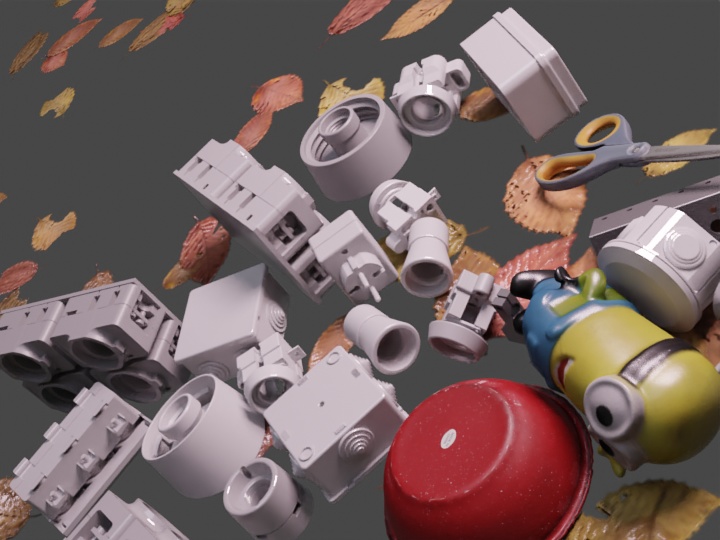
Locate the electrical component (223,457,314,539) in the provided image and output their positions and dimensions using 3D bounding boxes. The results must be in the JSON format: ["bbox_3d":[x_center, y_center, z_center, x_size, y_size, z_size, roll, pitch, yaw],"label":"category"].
[{"bbox_3d":[-0.071,0.176,0.819,0.055,0.047,0.055,-23,39,21],"label":"electrical component"}]

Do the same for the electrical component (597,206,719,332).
[{"bbox_3d":[0.207,0.000,0.735,0.051,0.080,0.080,-45,36,-16],"label":"electrical component"}]

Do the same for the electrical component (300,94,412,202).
[{"bbox_3d":[-0.009,-0.128,1.071,0.108,0.060,0.108,-23,39,21],"label":"electrical component"}]

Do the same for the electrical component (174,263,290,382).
[{"bbox_3d":[-0.114,0.052,0.985,0.100,0.048,0.099,-20,40,24],"label":"electrical component"}]

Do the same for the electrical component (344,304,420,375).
[{"bbox_3d":[0.015,0.053,0.879,0.044,0.044,0.065,-45,32,-8],"label":"electrical component"}]

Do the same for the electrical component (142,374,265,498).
[{"bbox_3d":[-0.136,0.140,0.919,0.099,0.064,0.099,-36,25,20],"label":"electrical component"}]

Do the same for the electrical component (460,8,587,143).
[{"bbox_3d":[0.148,-0.178,0.974,0.057,0.078,0.113,-37,36,8],"label":"electrical component"}]

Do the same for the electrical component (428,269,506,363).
[{"bbox_3d":[0.082,0.038,0.825,0.066,0.048,0.055,110,-175,-69],"label":"electrical component"}]

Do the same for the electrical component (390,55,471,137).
[{"bbox_3d":[0.067,-0.167,1.050,0.078,0.058,0.057,-18,39,27],"label":"electrical component"}]

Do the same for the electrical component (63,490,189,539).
[{"bbox_3d":[-0.142,0.230,0.788,0.061,0.089,0.150,-50,38,-13],"label":"electrical component"}]

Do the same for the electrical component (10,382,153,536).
[{"bbox_3d":[-0.250,0.167,0.970,0.079,0.063,0.121,20,66,50],"label":"electrical component"}]

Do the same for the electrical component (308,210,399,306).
[{"bbox_3d":[0.000,0.000,0.925,0.047,0.065,0.076,-36,37,5],"label":"electrical component"}]

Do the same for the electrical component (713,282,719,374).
[{"bbox_3d":[0.256,0.041,0.679,0.079,0.043,0.077,-46,37,-8],"label":"electrical component"}]

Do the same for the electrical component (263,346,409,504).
[{"bbox_3d":[-0.018,0.117,0.835,0.100,0.048,0.100,-42,36,-4],"label":"electrical component"}]

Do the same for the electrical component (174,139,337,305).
[{"bbox_3d":[-0.090,-0.053,1.026,0.060,0.105,0.186,-46,37,-8],"label":"electrical component"}]

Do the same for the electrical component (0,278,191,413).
[{"bbox_3d":[-0.260,0.079,1.035,0.186,0.105,0.060,-12,45,32],"label":"electrical component"}]

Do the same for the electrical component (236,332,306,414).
[{"bbox_3d":[-0.075,0.091,0.914,0.066,0.048,0.055,-33,29,10],"label":"electrical component"}]

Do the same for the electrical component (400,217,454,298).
[{"bbox_3d":[0.058,-0.014,0.912,0.044,0.044,0.065,-22,35,23],"label":"electrical component"}]

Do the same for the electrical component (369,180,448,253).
[{"bbox_3d":[0.040,-0.051,0.963,0.066,0.048,0.055,-44,44,-5],"label":"electrical component"}]
